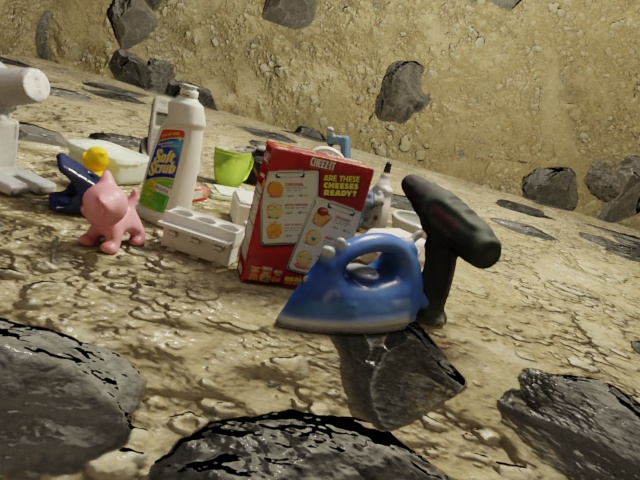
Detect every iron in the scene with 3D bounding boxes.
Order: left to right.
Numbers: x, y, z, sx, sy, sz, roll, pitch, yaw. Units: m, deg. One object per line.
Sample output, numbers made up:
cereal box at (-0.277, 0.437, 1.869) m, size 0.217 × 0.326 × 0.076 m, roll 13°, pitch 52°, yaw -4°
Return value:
iron at (0.056, 0.050, 0.824) m, size 0.259 × 0.141 × 0.118 m, roll 0°, pitch 21°, yaw -43°

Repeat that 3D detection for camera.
camera at (-0.183, -0.215, 1.597) m, size 0.143 × 0.101 × 0.137 m, roll 15°, pitch 15°, yaw -1°

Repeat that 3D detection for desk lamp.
desk lamp at (-0.556, -0.209, 1.008) m, size 0.202 × 0.213 × 0.118 m, roll 21°, pitch 16°, yaw 20°

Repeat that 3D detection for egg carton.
egg carton at (0.151, 0.022, 1.146) m, size 0.107 × 0.069 × 0.151 m, roll 28°, pitch 20°, yaw 39°

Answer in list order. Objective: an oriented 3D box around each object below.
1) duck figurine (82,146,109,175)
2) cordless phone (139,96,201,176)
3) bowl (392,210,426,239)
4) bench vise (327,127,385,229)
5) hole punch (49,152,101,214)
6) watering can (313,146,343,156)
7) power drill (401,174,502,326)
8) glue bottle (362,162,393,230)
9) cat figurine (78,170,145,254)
duck figurine at (-0.435, -0.138, 1.116) m, size 0.104 × 0.086 × 0.078 m, roll 27°, pitch 19°, yaw 36°
cordless phone at (-0.351, -0.242, 1.374) m, size 0.148 × 0.185 × 0.093 m, roll 3°, pitch 20°, yaw -38°
bowl at (0.238, -0.011, 1.335) m, size 0.167 × 0.075 × 0.167 m, roll 14°, pitch 15°, yaw -4°
bench vise at (0.054, -0.147, 1.363) m, size 0.208 × 0.220 × 0.121 m, roll 11°, pitch 16°, yaw -14°
hole punch at (-0.408, -0.096, 0.987) m, size 0.101 × 0.091 × 0.108 m, roll 6°, pitch 18°, yaw -30°
watering can at (0.001, -0.094, 1.175) m, size 0.101 × 0.194 × 0.172 m, roll 6°, pitch 18°, yaw -29°
power drill at (0.181, 0.019, 0.924) m, size 0.076 × 0.208 × 0.228 m, roll 4°, pitch 19°, yaw -34°
glue bottle at (0.147, -0.107, 1.399) m, size 0.037 × 0.173 × 0.077 m, roll 1°, pitch 21°, yaw -41°
cat figurine at (-0.308, -0.045, 0.854) m, size 0.067 × 0.118 × 0.128 m, roll 18°, pitch 16°, yaw 11°
